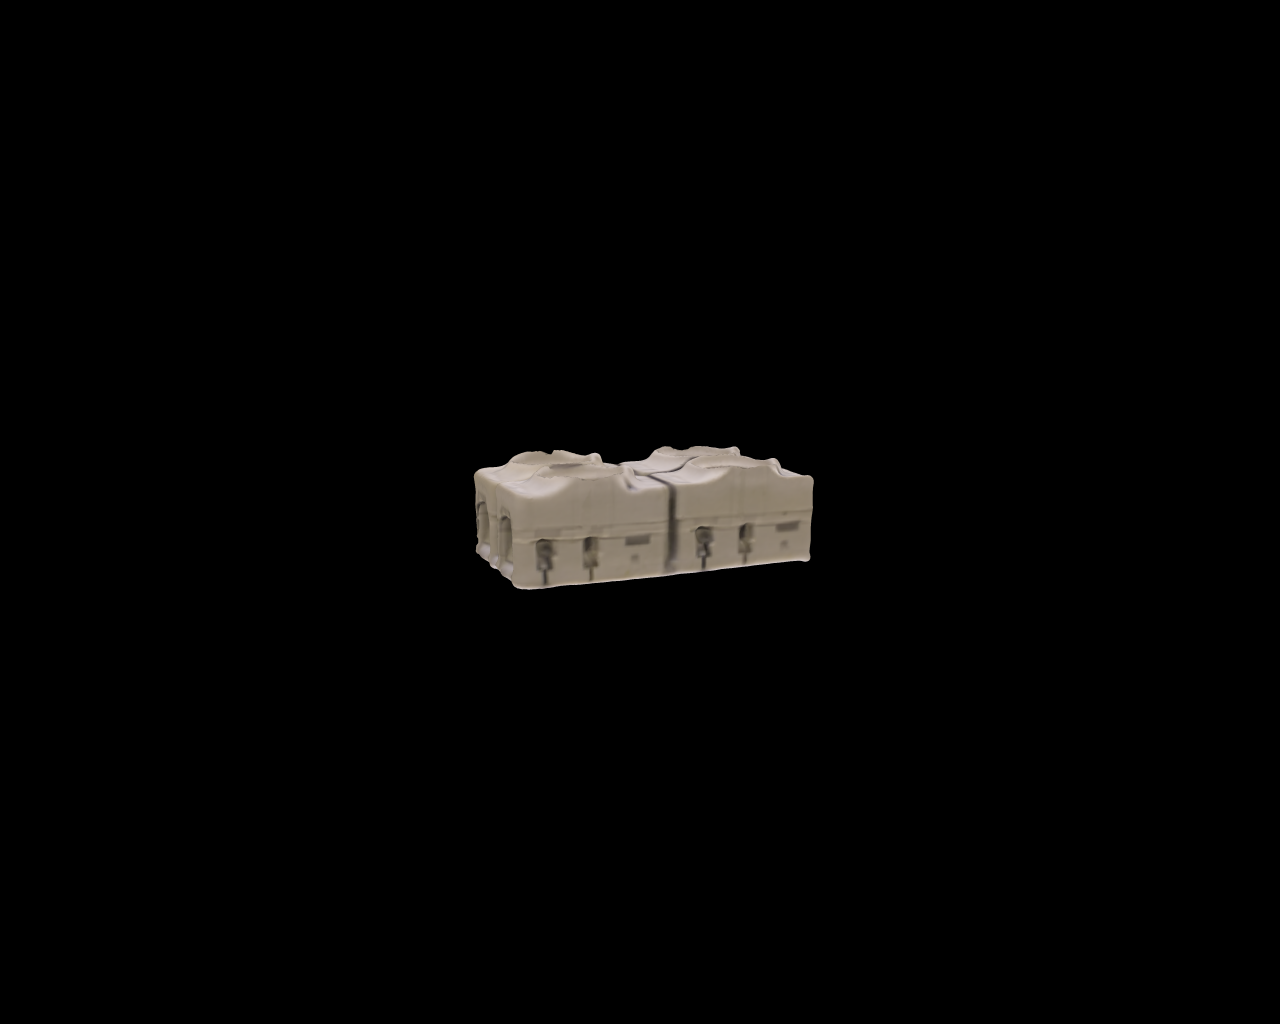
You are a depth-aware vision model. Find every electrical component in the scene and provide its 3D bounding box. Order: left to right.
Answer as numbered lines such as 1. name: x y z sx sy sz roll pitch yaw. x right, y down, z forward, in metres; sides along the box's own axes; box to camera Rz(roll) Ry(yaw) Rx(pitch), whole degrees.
1. electrical component: 0.001 -0.003 0.650 0.186 0.060 0.105 -4 12 -20
